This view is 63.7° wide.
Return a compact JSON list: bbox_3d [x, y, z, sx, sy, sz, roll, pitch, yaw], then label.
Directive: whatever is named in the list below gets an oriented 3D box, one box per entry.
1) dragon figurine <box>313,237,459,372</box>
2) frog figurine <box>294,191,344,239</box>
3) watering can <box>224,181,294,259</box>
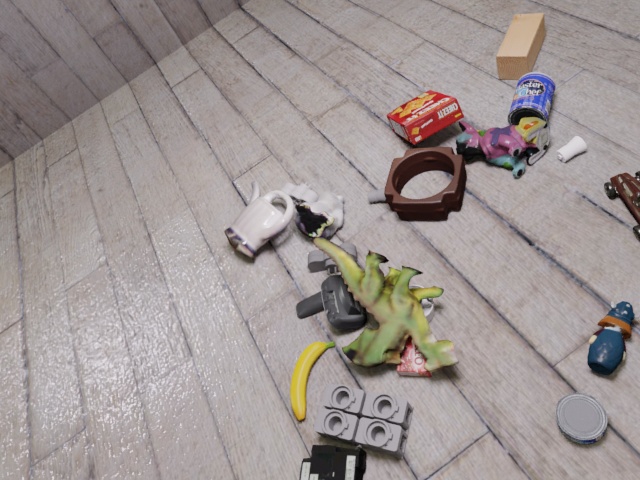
[{"bbox_3d":[0.123,0.162,1.149,0.412,0.244,0.121,20,-9,26],"label":"dragon figurine"},{"bbox_3d":[0.005,-0.075,1.484,0.137,0.121,0.162,5,21,19],"label":"frog figurine"},{"bbox_3d":[-0.197,-0.070,1.571,0.102,0.225,0.351,48,-8,-32],"label":"watering can"}]
